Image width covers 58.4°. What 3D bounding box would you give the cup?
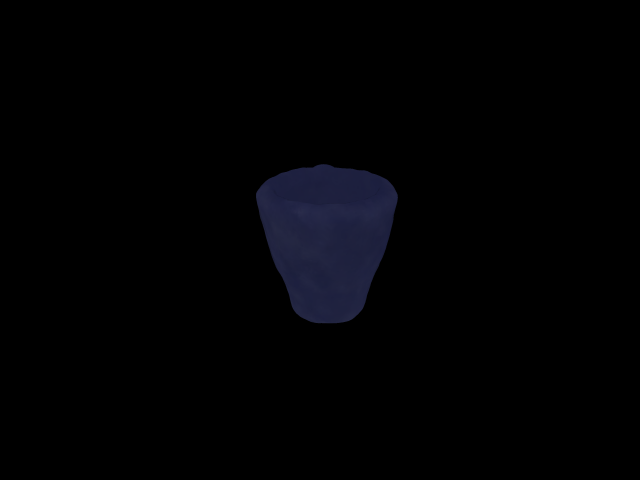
[{"bbox_3d":[0.004,0.001,0.400,0.091,0.095,0.117,-1,23,-3],"label":"cup"}]
